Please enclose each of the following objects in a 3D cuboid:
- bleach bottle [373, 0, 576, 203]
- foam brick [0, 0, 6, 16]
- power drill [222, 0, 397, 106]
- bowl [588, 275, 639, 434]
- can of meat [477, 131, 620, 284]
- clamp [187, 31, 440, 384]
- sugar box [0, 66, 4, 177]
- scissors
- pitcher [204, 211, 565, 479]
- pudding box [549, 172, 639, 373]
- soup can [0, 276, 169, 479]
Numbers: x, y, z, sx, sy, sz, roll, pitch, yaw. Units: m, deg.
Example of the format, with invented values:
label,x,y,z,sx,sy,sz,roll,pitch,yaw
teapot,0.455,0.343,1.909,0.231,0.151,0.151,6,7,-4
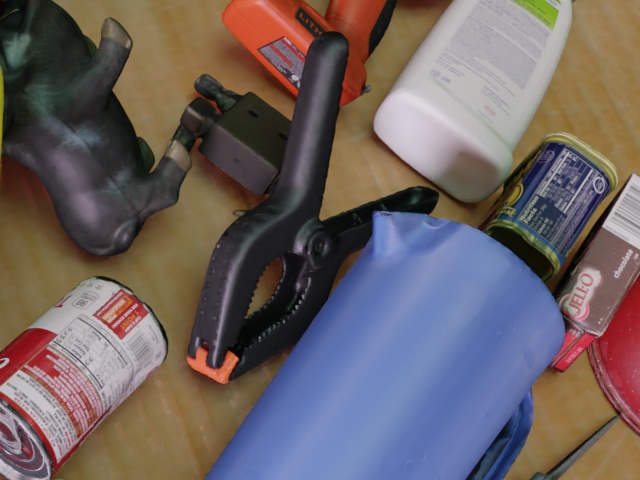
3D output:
label,x,y,z,sx,sy,sz,roll,pitch,yaw
bleach bottle,0.140,-0.147,0.784,0.102,0.068,0.250,37,59,-2
foam brick,-0.218,-0.171,0.679,0.053,0.051,0.078,1,68,-19
power drill,0.011,-0.199,0.740,0.184,0.057,0.187,42,63,-21
bowl,0.268,0.068,0.738,0.162,0.055,0.162,7,66,-15
can of meat,0.139,-0.009,0.701,0.057,0.102,0.083,37,64,3
clamp,-0.004,0.001,0.661,0.164,0.036,0.210,43,72,-45
sugar box,-0.237,-0.030,0.548,0.048,0.176,0.093,27,52,-52
scissors,0.128,0.146,0.644,0.016,0.096,0.201,34,60,31
pitcher,0.030,0.117,0.604,0.149,0.145,0.242,34,64,11
pudding box,0.180,0.024,0.696,0.039,0.090,0.113,34,70,9
soup can,-0.139,0.075,0.580,0.068,0.069,0.102,42,50,2
